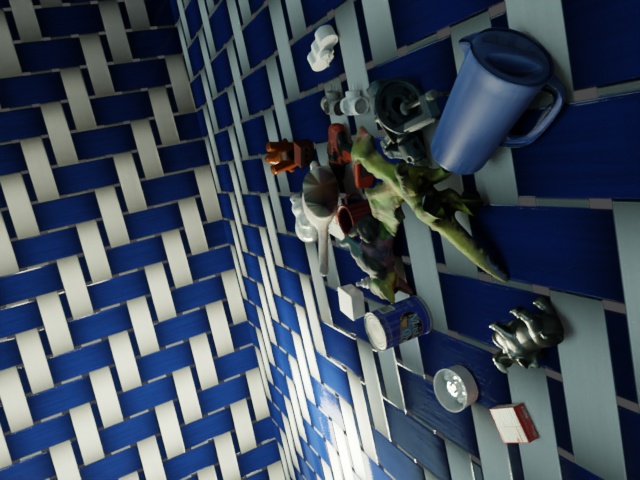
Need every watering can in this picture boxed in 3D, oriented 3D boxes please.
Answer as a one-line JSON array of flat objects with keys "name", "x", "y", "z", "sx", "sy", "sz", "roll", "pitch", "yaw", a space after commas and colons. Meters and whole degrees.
[{"name": "watering can", "x": 0.005, "y": -0.076, "z": 1.516, "sx": 0.104, "sy": 0.351, "sz": 0.222, "roll": -6, "pitch": -11, "yaw": -3}]

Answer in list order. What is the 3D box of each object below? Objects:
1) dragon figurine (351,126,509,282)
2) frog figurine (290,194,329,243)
[{"name": "dragon figurine", "x": 0.199, "y": -0.065, "z": 1.074, "sx": 0.124, "sy": 0.408, "sz": 0.241, "roll": -37, "pitch": 8, "yaw": -24}, {"name": "frog figurine", "x": -0.050, "y": -0.071, "z": 1.698, "sx": 0.158, "sy": 0.122, "sz": 0.139, "roll": 42, "pitch": 6, "yaw": -17}]
